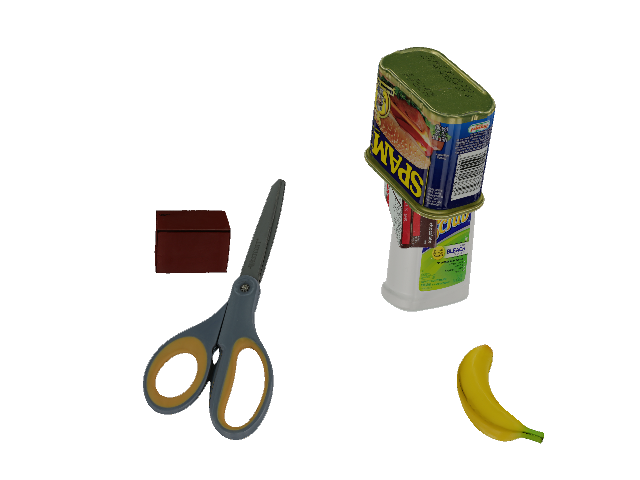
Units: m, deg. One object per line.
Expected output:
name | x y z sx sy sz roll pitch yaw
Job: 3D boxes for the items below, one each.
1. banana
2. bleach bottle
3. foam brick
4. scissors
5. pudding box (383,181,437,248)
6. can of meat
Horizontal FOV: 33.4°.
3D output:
banana | 0.192 0.178 1.236 0.069 0.037 0.198 10 24 -15
bleach bottle | 0.126 -0.051 1.194 0.102 0.251 0.068 -9 23 -27
foam brick | -0.138 0.001 1.142 0.078 0.051 0.053 0 25 -10
scissors | -0.071 0.043 0.739 0.096 0.201 0.016 -4 -33 4
pudding box | 0.085 -0.058 0.990 0.039 0.090 0.113 -2 32 -5
can of meat | 0.078 -0.078 0.762 0.057 0.084 0.102 -16 42 -24
